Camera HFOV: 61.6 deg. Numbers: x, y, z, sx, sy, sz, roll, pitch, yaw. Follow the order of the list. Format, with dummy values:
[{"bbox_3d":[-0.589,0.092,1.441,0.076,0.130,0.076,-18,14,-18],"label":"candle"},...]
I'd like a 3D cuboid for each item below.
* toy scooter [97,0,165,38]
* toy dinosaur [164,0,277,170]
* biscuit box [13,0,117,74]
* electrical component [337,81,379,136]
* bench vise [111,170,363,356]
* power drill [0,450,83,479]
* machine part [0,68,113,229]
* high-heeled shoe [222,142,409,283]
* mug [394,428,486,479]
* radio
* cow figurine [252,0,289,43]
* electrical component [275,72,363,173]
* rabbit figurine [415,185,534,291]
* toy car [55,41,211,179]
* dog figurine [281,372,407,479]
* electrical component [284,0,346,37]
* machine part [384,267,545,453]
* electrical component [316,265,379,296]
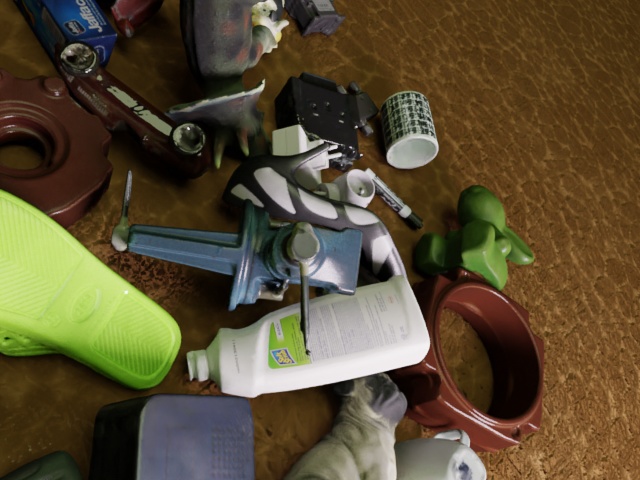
[{"bbox_3d":[-0.248,-0.327,0.677,0.184,0.075,0.135,26,79,8],"label":"toy scooter"},{"bbox_3d":[-0.105,-0.269,0.607,0.131,0.404,0.192,7,37,0],"label":"toy dinosaur"},{"bbox_3d":[-0.320,-0.293,0.631,0.063,0.059,0.202,-29,83,-39],"label":"biscuit box"},{"bbox_3d":[0.063,-0.209,0.855,0.063,0.021,0.094,-28,82,-40],"label":"electrical component"},{"bbox_3d":[-0.087,0.013,0.537,0.241,0.224,0.128,10,92,-10],"label":"bench vise"},{"bbox_3d":[-0.303,0.176,0.376,0.232,0.086,0.207,-17,72,-39],"label":"power drill"},{"bbox_3d":[-0.299,-0.087,0.536,0.179,0.056,0.179,14,60,-26],"label":"machine part"},{"bbox_3d":[-0.001,-0.002,0.648,0.145,0.086,0.248,-32,97,0],"label":"high-heeled shoe"},{"bbox_3d":[0.134,0.253,0.594,0.109,0.107,0.081,-32,87,-37],"label":"mug"},{"bbox_3d":[-0.119,0.243,0.433,0.131,0.073,0.229,27,49,-48],"label":"radio"},{"bbox_3d":[-0.089,-0.340,0.803,0.098,0.068,0.167,3,65,-38],"label":"cow figurine"},{"bbox_3d":[-0.003,-0.174,0.772,0.115,0.058,0.134,8,62,-31],"label":"electrical component"},{"bbox_3d":[0.244,-0.003,0.794,0.159,0.121,0.170,36,54,-20],"label":"rabbit figurine"},{"bbox_3d":[-0.210,-0.137,0.596,0.202,0.089,0.053,36,72,-10],"label":"toy car"},{"bbox_3d":[0.012,0.220,0.554,0.172,0.121,0.191,19,42,-27],"label":"dog figurine"},{"bbox_3d":[-0.019,-0.397,0.888,0.075,0.048,0.119,-17,77,-38],"label":"electrical component"},{"bbox_3d":[0.195,0.153,0.702,0.201,0.087,0.201,33,52,-16],"label":"machine part"},{"bbox_3d":[0.041,0.062,0.683,0.102,0.045,0.078,19,28,-26],"label":"electrical component"}]
